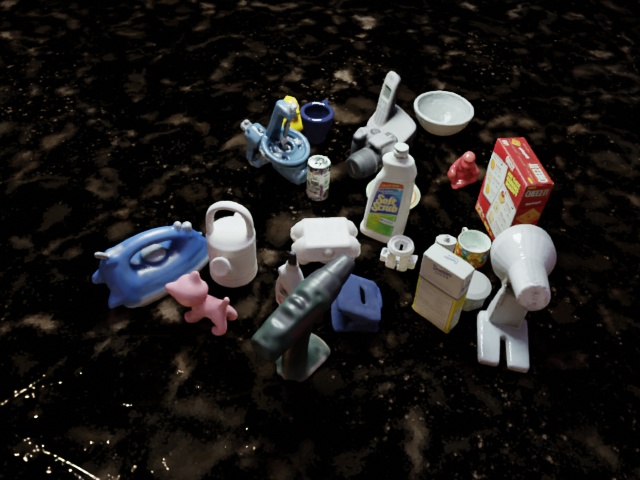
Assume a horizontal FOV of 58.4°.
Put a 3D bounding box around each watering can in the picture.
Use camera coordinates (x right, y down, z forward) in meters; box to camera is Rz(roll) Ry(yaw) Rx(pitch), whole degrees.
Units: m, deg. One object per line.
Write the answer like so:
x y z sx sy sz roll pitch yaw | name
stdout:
-0.178 0.005 1.155 0.101 0.194 0.172 -9 48 -12 | watering can

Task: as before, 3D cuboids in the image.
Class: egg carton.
0.012 0.004 1.255 0.150 0.069 0.107 -3 47 -7 | egg carton

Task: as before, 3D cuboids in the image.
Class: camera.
0.123 -0.222 1.457 0.137 0.101 0.142 -30 55 -28 | camera

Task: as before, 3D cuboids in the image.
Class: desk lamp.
0.377 0.106 1.087 0.118 0.214 0.203 9 47 5 | desk lamp

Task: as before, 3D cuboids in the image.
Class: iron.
-0.330 0.026 1.160 0.259 0.141 0.118 -29 55 -28 | iron

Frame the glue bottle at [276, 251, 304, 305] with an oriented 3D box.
-0.055 0.081 1.106 0.037 0.173 0.078 -31 56 -29 | glue bottle

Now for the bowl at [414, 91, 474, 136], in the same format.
0.341 -0.343 1.605 0.167 0.075 0.167 2 47 -2 | bowl

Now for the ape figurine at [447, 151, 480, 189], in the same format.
0.365 -0.182 1.442 0.077 0.092 0.076 13 47 8 | ape figurine

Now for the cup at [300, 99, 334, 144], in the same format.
-0.005 -0.316 1.540 0.091 0.095 0.118 18 48 13 | cup

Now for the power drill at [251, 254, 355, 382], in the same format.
-0.025 0.151 1.019 0.075 0.208 0.230 33 53 25 | power drill

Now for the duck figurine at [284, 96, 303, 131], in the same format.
-0.085 -0.357 1.579 0.078 0.086 0.104 -19 51 -21 | duck figurine

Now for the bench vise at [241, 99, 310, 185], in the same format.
-0.116 -0.251 1.385 0.207 0.220 0.121 17 48 12 | bench vise

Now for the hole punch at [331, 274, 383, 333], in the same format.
0.074 0.120 1.136 0.101 0.091 0.108 0 47 -4 | hole punch

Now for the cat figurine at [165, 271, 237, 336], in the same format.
-0.228 0.111 1.103 0.127 0.118 0.067 18 48 13 | cat figurine

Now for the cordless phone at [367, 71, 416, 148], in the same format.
0.197 -0.336 1.512 0.094 0.185 0.147 -22 52 -22 | cordless phone
